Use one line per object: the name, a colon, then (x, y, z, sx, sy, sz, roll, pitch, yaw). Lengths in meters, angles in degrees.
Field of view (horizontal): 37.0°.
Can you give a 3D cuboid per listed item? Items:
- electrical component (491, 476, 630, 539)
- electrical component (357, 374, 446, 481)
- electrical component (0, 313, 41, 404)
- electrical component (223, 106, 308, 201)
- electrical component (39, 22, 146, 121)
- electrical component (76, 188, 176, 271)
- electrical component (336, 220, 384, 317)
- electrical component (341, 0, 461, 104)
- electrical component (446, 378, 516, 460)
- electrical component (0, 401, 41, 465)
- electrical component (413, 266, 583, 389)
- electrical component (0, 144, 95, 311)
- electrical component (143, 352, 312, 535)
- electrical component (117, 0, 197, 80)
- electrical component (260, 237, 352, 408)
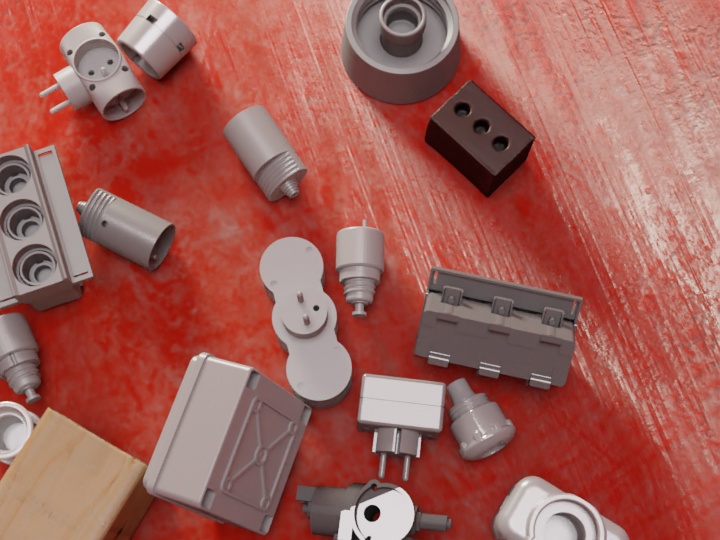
electrical component: (0.152, 0.200, 0.815, 0.095, 0.059, 0.053, 31, 75, 9)
electrical component: (0.030, 0.126, 0.845, 0.066, 0.047, 0.076, 7, 73, 1)
electrical component: (-0.278, 0.071, 0.868, 0.040, 0.040, 0.078, -27, 74, -8)
electrical component: (-0.077, -0.095, 0.917, 0.043, 0.043, 0.081, -32, 75, -9)
electrical component: (-0.240, -0.164, 0.939, 0.079, 0.044, 0.077, -32, 75, -9)
electrical component: (-0.200, -0.036, 0.899, 0.081, 0.043, 0.043, 26, 75, 8)
electrical component: (0.000, 0.000, 0.888, 0.040, 0.040, 0.078, 1, 73, 1)
electrical component: (0.037, -0.207, 0.942, 0.108, 0.060, 0.108, 0, 73, 0)
electrical component: (0.090, 0.116, 0.850, 0.048, 0.048, 0.062, -26, 68, -7)
electrical component: (-0.270, 0.130, 0.841, 0.045, 0.055, 0.045, 0, 73, 0)
electrical component: (0.108, 0.050, 0.853, 0.121, 0.063, 0.078, 12, 114, 4)
electrical component: (-0.271, -0.032, 0.888, 0.079, 0.063, 0.121, -19, 74, -5)
electrical component: (-0.096, 0.132, 0.808, 0.056, 0.108, 0.108, 11, 71, 28)
electrical component: (-0.180, -0.201, 0.945, 0.055, 0.055, 0.047, 38, 80, 11)
electrical component: (-0.044, 0.038, 0.859, 0.052, 0.073, 0.138, -15, 73, -4)
